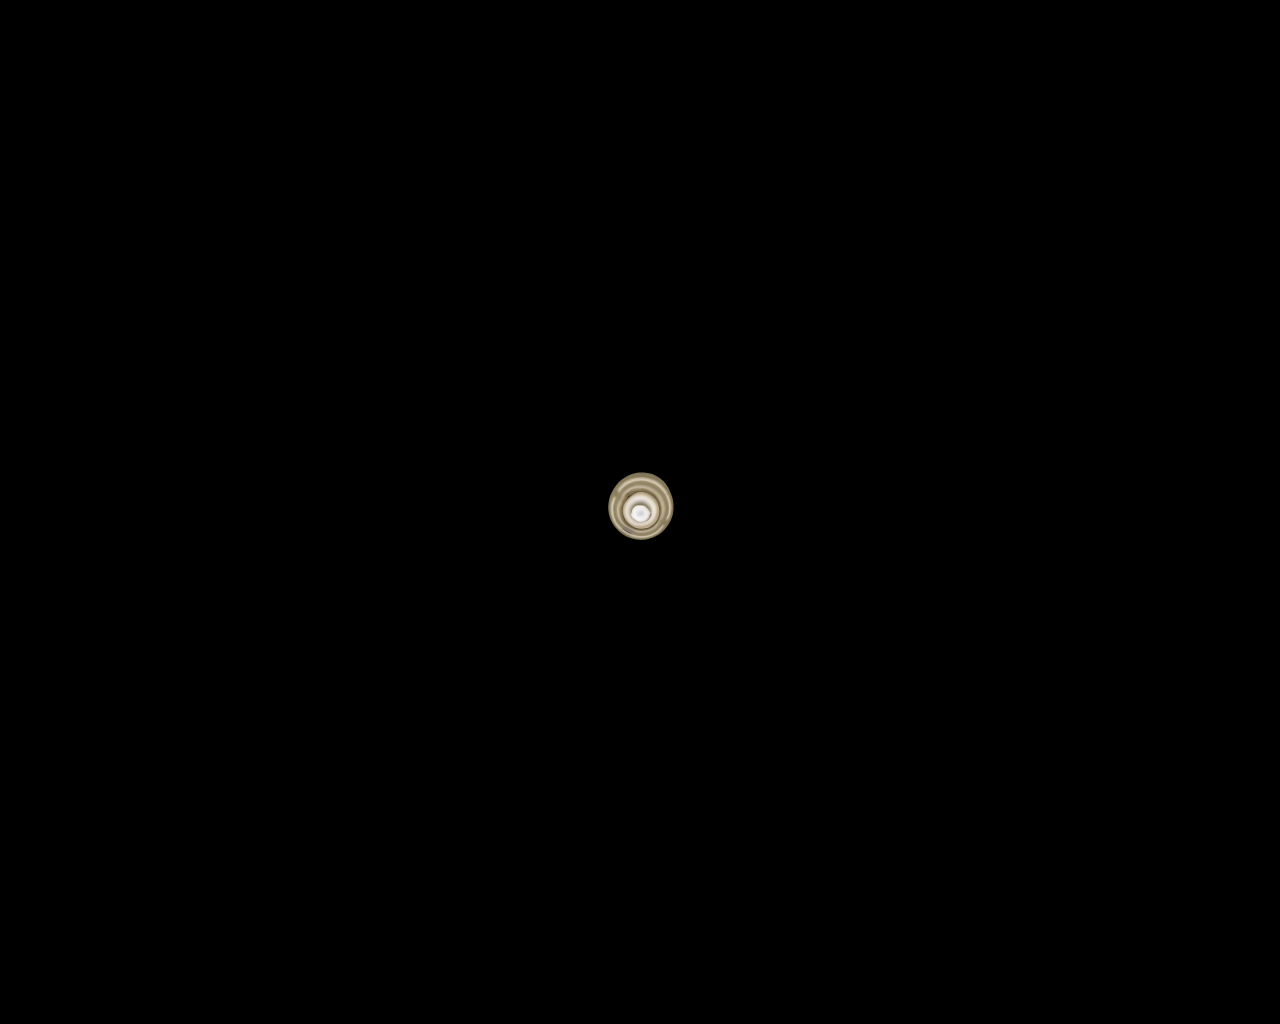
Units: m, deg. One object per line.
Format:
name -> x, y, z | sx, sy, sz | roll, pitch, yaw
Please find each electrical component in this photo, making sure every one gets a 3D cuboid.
electrical component -> 0.001, -0.003, 0.650 | 0.040, 0.040, 0.078 | 0, 4, 0
